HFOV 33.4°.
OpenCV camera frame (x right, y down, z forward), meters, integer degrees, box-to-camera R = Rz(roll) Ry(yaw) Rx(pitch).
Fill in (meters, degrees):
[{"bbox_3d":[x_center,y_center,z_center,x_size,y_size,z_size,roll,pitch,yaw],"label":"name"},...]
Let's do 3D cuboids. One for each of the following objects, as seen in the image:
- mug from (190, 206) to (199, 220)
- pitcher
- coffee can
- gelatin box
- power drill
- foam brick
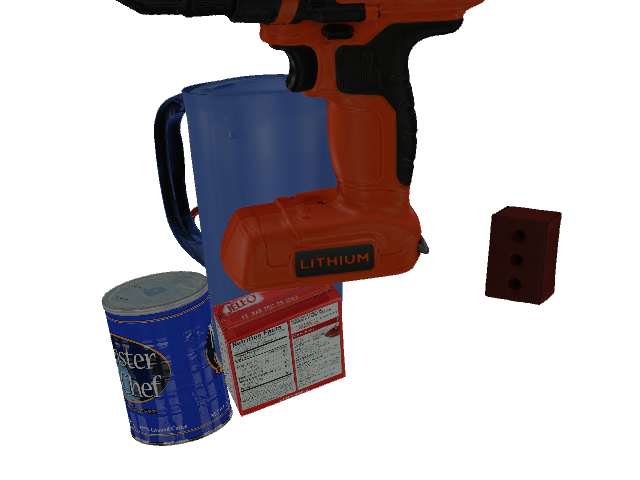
[{"bbox_3d":[-0.090,-0.017,1.180,0.117,0.081,0.093,-7,29,-13],"label":"mug"},{"bbox_3d":[-0.050,-0.016,0.890,0.144,0.243,0.149,-7,15,-19],"label":"pitcher"},{"bbox_3d":[-0.147,0.112,1.034,0.103,0.140,0.103,-8,16,2],"label":"coffee can"},{"bbox_3d":[-0.024,0.062,0.652,0.073,0.030,0.089,-20,-38,-13],"label":"gelatin box"},{"bbox_3d":[-0.010,-0.067,0.517,0.184,0.188,0.057,-5,33,-15],"label":"power drill"},{"bbox_3d":[0.182,0.013,0.957,0.053,0.078,0.051,8,16,25],"label":"foam brick"}]
